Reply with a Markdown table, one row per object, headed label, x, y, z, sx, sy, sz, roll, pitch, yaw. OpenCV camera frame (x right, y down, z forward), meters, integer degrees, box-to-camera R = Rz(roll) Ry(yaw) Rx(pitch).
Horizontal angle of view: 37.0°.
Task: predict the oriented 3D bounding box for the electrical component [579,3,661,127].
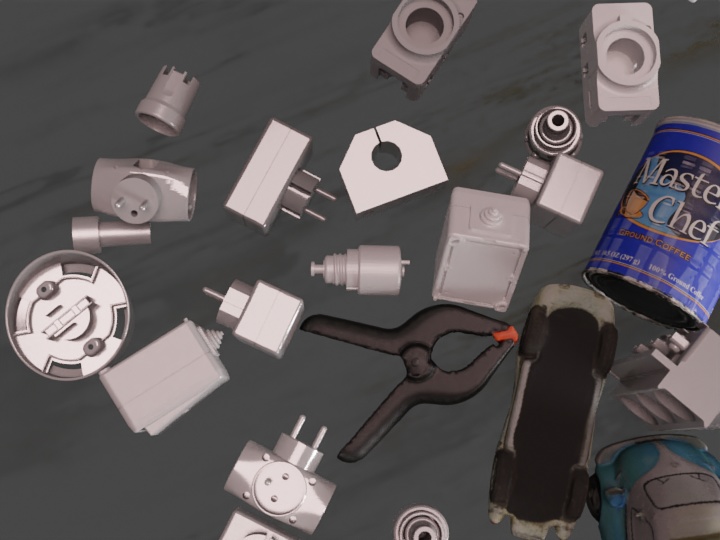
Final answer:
| label | x | y | z | sx | sy | sz | roll | pitch | yaw |
| --- | --- | --- | --- | --- | --- | --- | --- | --- | --- |
| electrical component | 0.213 | -0.169 | 0.884 | 0.050 | 0.055 | 0.089 | -2 | 82 | -2 |

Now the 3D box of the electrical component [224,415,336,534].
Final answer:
| label | x | y | z | sx | sy | sz | roll | pitch | yaw |
| --- | --- | --- | --- | --- | --- | --- | --- | --- | --- |
| electrical component | -0.054 | 0.153 | 0.839 | 0.077 | 0.044 | 0.079 | 27 | 83 | 2 |

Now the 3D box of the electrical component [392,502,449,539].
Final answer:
| label | x | y | z | sx | sy | sz | roll | pitch | yaw |
| --- | --- | --- | --- | --- | --- | --- | --- | --- | --- |
| electrical component | 0.047 | 0.202 | 0.826 | 0.043 | 0.062 | 0.043 | 0 | 82 | -2 |

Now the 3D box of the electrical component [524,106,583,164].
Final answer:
| label | x | y | z | sx | sy | sz | roll | pitch | yaw |
| --- | --- | --- | --- | --- | --- | --- | --- | --- | --- |
| electrical component | 0.158 | -0.113 | 0.871 | 0.048 | 0.062 | 0.048 | -1 | 82 | 6 |

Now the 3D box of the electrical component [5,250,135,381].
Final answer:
| label | x | y | z | sx | sy | sz | roll | pitch | yaw |
| --- | --- | --- | --- | --- | --- | --- | --- | --- | --- |
| electrical component | -0.224 | 0.037 | 0.839 | 0.099 | 0.064 | 0.099 | 0 | 82 | -1 |

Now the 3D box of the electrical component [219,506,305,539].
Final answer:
| label | x | y | z | sx | sy | sz | roll | pitch | yaw |
| --- | --- | --- | --- | --- | --- | --- | --- | --- | --- |
| electrical component | -0.077 | 0.217 | 0.813 | 0.066 | 0.076 | 0.047 | 27 | 82 | 2 |

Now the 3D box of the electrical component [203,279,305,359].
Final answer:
| label | x | y | z | sx | sy | sz | roll | pitch | yaw |
| --- | --- | --- | --- | --- | --- | --- | --- | --- | --- |
| electrical component | -0.088 | 0.032 | 0.843 | 0.077 | 0.065 | 0.047 | 25 | 82 | 2 |

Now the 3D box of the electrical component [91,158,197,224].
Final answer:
| label | x | y | z | sx | sy | sz | roll | pitch | yaw |
| --- | --- | --- | --- | --- | --- | --- | --- | --- | --- |
| electrical component | -0.173 | -0.059 | 0.848 | 0.077 | 0.079 | 0.043 | 6 | 108 | -1 |

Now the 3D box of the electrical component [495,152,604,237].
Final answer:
| label | x | y | z | sx | sy | sz | roll | pitch | yaw |
| --- | --- | --- | --- | --- | --- | --- | --- | --- | --- |
| electrical component | 0.145 | -0.067 | 0.863 | 0.077 | 0.065 | 0.047 | 25 | 82 | 2 |

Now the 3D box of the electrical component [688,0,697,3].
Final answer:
| label | x | y | z | sx | sy | sz | roll | pitch | yaw |
| --- | --- | --- | --- | --- | --- | --- | --- | --- | --- |
| electrical component | 0.264 | -0.258 | 0.906 | 0.078 | 0.040 | 0.040 | 29 | 82 | 2 |

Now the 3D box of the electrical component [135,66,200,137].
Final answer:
| label | x | y | z | sx | sy | sz | roll | pitch | yaw |
| --- | --- | --- | --- | --- | --- | --- | --- | --- | --- |
| electrical component | -0.156 | -0.138 | 0.879 | 0.040 | 0.040 | 0.046 | 23 | 76 | 2 |

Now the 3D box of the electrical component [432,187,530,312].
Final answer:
| label | x | y | z | sx | sy | sz | roll | pitch | yaw |
| --- | --- | --- | --- | --- | --- | --- | --- | --- | --- |
| electrical component | 0.095 | -0.023 | 0.838 | 0.062 | 0.096 | 0.061 | 9 | 51 | 0 |

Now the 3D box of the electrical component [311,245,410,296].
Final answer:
| label | x | y | z | sx | sy | sz | roll | pitch | yaw |
| --- | --- | --- | --- | --- | --- | --- | --- | --- | --- |
| electrical component | 0.000 | 0.000 | 0.863 | 0.078 | 0.040 | 0.040 | 1 | 82 | -1 |

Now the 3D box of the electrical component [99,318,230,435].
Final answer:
| label | x | y | z | sx | sy | sz | roll | pitch | yaw |
| --- | --- | --- | --- | --- | --- | --- | --- | --- | --- |
| electrical component | -0.143 | 0.082 | 0.837 | 0.096 | 0.061 | 0.061 | -32 | 85 | -5 |

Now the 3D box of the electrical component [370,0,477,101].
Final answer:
| label | x | y | z | sx | sy | sz | roll | pitch | yaw |
| --- | --- | --- | --- | --- | --- | --- | --- | --- | --- |
| electrical component | 0.052 | -0.193 | 0.883 | 0.050 | 0.055 | 0.089 | 33 | 83 | 3 |

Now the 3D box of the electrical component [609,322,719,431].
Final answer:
| label | x | y | z | sx | sy | sz | roll | pitch | yaw |
| --- | --- | --- | --- | --- | --- | --- | --- | --- | --- |
| electrical component | 0.242 | 0.083 | 0.818 | 0.079 | 0.121 | 0.063 | 40 | 80 | 4 |

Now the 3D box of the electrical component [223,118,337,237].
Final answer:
| label | x | y | z | sx | sy | sz | roll | pitch | yaw |
| --- | --- | --- | --- | --- | --- | --- | --- | --- | --- |
| electrical component | -0.056 | -0.065 | 0.867 | 0.076 | 0.047 | 0.083 | 28 | 82 | 2 |
